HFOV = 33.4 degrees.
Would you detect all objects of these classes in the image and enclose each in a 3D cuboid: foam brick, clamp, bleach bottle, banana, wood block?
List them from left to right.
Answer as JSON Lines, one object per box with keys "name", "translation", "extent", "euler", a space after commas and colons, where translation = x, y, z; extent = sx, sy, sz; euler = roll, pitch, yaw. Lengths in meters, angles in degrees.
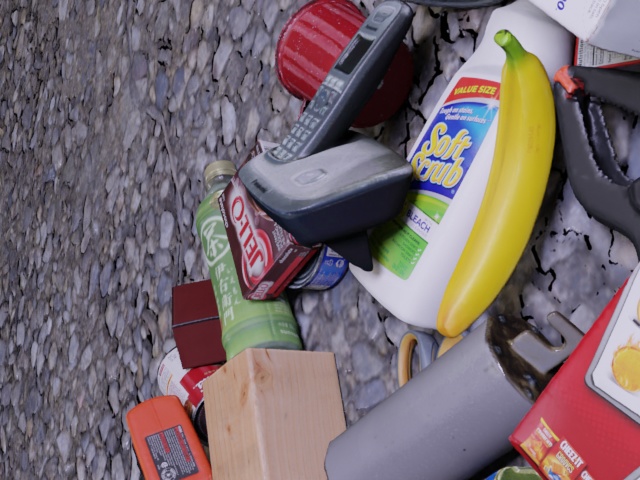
{"name": "foam brick", "translation": [-0.115, 0.080, 1.043], "extent": [0.078, 0.051, 0.053], "euler": [-105, 4, -63]}
{"name": "wood block", "translation": [-0.030, 0.203, 0.885], "extent": [0.090, 0.090, 0.206], "euler": [-40, 52, 47]}
{"name": "bleach bottle", "translation": [0.107, -0.066, 0.748], "extent": [0.103, 0.068, 0.251], "euler": [47, 120, 54]}
{"name": "banana", "translation": [0.114, -0.034, 0.675], "extent": [0.037, 0.069, 0.198], "euler": [30, 117, 53]}
{"name": "clamp", "translation": [0.204, -0.030, 0.594], "extent": [0.165, 0.036, 0.210], "euler": [-48, 55, 39]}

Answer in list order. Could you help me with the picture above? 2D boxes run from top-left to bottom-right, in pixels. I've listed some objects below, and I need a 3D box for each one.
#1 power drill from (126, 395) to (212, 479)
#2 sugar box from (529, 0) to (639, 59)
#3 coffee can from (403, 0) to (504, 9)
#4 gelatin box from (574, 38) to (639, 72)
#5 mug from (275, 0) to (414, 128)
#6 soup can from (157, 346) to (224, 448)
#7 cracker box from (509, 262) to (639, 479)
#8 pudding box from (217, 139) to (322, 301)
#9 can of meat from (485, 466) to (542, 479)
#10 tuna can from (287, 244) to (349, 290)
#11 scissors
{"name": "power drill", "translation": [-0.143, 0.225, 1.024], "extent": [0.184, 0.057, 0.188], "euler": [59, 161, 31]}
{"name": "sugar box", "translation": [0.145, -0.159, 0.617], "extent": [0.176, 0.093, 0.048], "euler": [58, 133, 45]}
{"name": "coffee can", "translation": [0.092, -0.248, 0.766], "extent": [0.103, 0.102, 0.140], "euler": [7, 90, 58]}
{"name": "gelatin box", "translation": [0.198, -0.140, 0.648], "extent": [0.089, 0.030, 0.073], "euler": [1, 86, 58]}
{"name": "mug", "translation": [0.017, -0.132, 0.873], "extent": [0.082, 0.093, 0.117], "euler": [42, 110, 47]}
{"name": "soup can", "translation": [-0.111, 0.150, 1.044], "extent": [0.102, 0.068, 0.068], "euler": [36, 114, 55]}
{"name": "cracker box", "translation": [0.213, 0.081, 0.514], "extent": [0.164, 0.071, 0.214], "euler": [49, 127, 31]}
{"name": "pudding box", "translation": [-0.046, -0.016, 0.932], "extent": [0.090, 0.039, 0.113], "euler": [-49, 45, 42]}
{"name": "can of meat", "translation": [0.117, 0.206, 0.684], "extent": [0.084, 0.057, 0.102], "euler": [-47, 47, 41]}
{"name": "tuna can", "translation": [-0.006, 0.001, 0.937], "extent": [0.086, 0.033, 0.086], "euler": [-16, 71, 56]}
{"name": "scissors", "translation": [0.096, 0.152, 0.763], "extent": [0.096, 0.016, 0.202], "euler": [-42, 50, 45]}
